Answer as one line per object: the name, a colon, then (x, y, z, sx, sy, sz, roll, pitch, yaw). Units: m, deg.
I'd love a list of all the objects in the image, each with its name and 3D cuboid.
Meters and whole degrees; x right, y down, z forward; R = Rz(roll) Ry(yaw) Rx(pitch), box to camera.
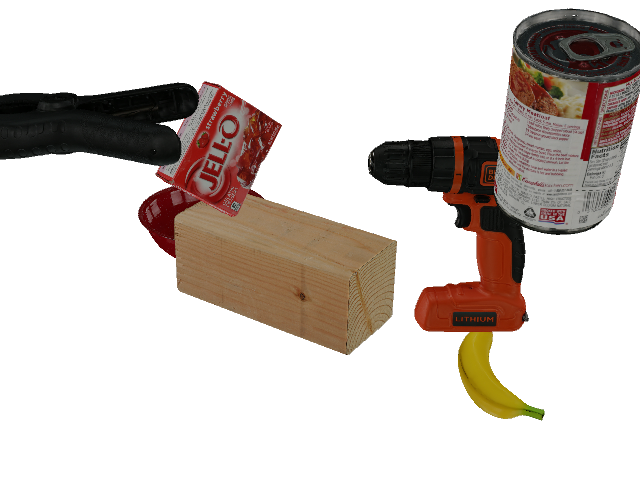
gelatin box: (-0.082, -0.074, 0.875, 0.073, 0.089, 0.030, 29, -3, -41)
soup can: (0.131, -0.062, 0.570, 0.068, 0.102, 0.068, 0, 41, 0)
power drill: (0.132, -0.007, 0.994, 0.184, 0.188, 0.057, 1, 25, -2)
wood block: (-0.037, 0.027, 1.062, 0.206, 0.091, 0.090, 19, 33, 28)
bowl: (-0.145, -0.015, 1.331, 0.162, 0.055, 0.162, 1, 29, -1)
banana: (0.196, 0.157, 1.258, 0.069, 0.037, 0.198, 9, 25, -16)
clamp: (-0.161, -0.080, 0.702, 0.171, 0.039, 0.120, 5, 18, 7)
